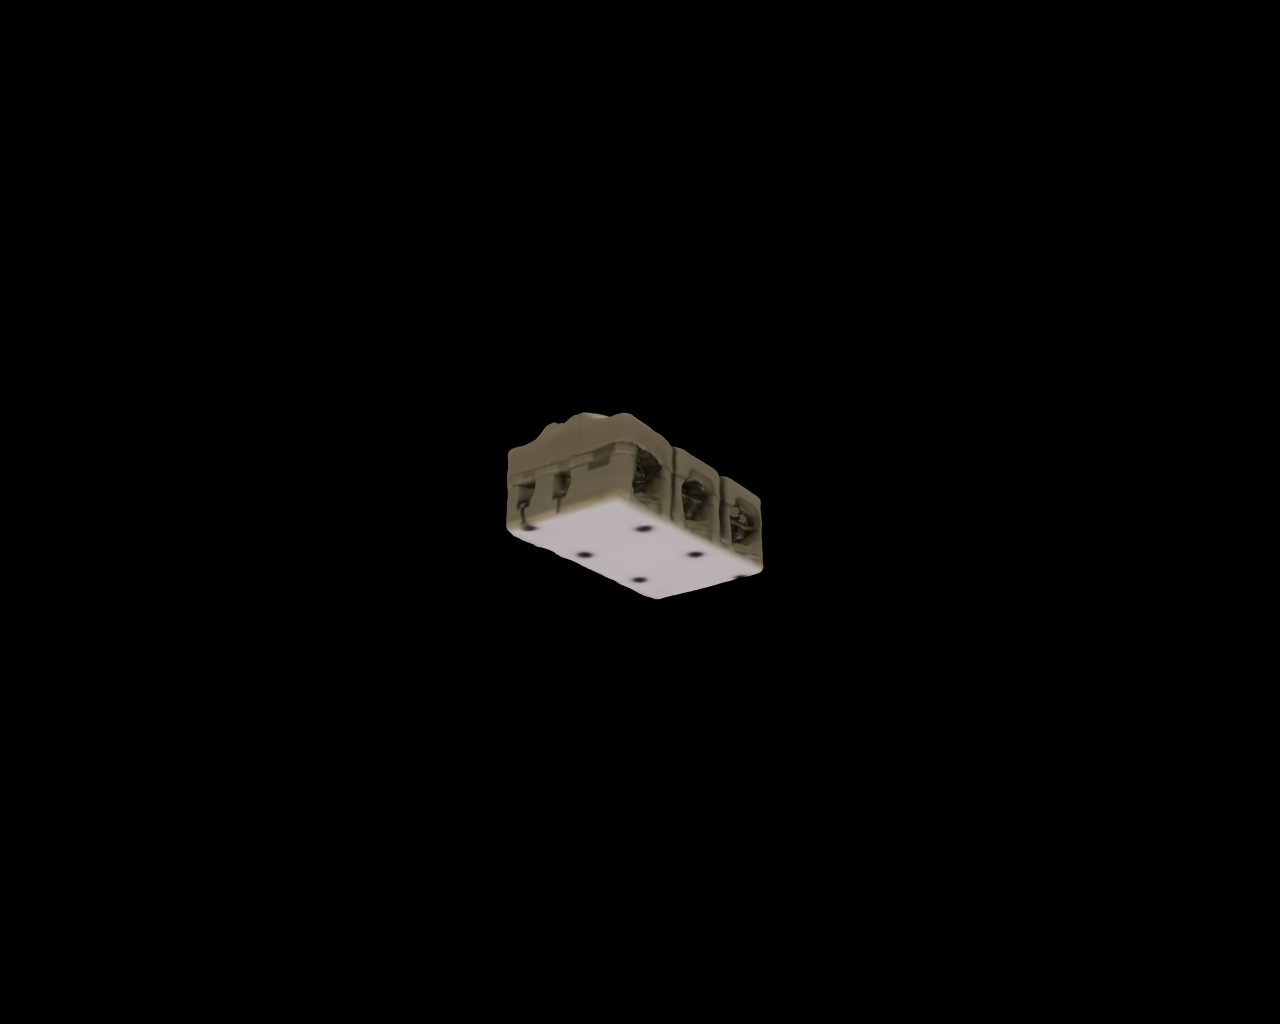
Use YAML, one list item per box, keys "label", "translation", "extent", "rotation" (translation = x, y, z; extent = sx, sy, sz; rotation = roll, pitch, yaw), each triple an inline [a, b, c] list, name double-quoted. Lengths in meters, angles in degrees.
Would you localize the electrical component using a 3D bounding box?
- label: "electrical component"
  translation: [0.001, -0.003, 0.650]
  extent: [0.089, 0.062, 0.150]
  rotation: [-17, -29, 33]
